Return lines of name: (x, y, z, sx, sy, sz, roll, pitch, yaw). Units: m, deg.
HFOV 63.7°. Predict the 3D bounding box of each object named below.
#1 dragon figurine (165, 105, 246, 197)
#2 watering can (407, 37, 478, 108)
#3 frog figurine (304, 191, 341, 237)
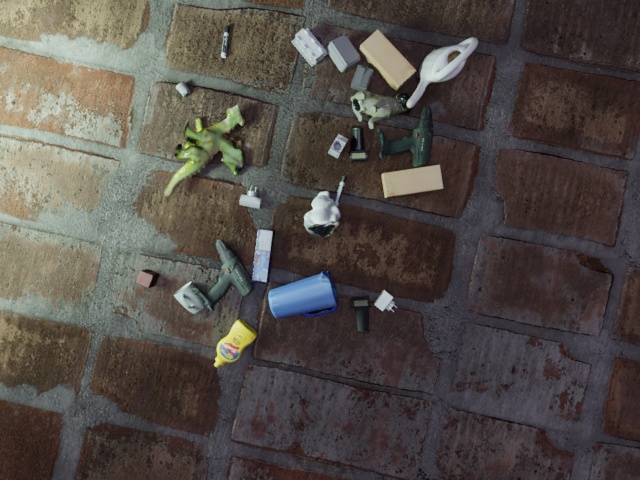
dragon figurine: (-0.399, -0.318, 1.918, 0.242, 0.410, 0.122, 20, -178, -6)
watering can: (0.409, -0.598, 1.837, 0.347, 0.103, 0.227, -42, -162, 1)
frog figurine: (0.006, -0.096, 1.916, 0.137, 0.120, 0.163, -17, -127, 12)
